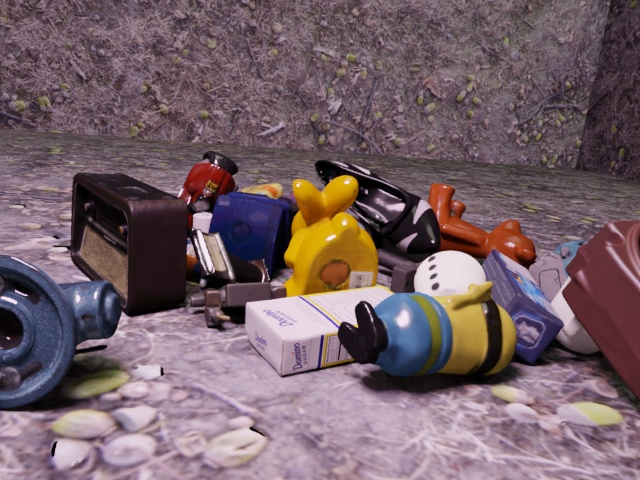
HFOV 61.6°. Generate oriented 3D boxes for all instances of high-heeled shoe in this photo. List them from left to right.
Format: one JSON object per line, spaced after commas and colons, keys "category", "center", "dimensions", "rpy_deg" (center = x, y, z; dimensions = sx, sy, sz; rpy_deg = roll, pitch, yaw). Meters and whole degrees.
{"category": "high-heeled shoe", "center": [0.083, -0.062, 0.829], "dimensions": [0.145, 0.086, 0.249], "rpy_deg": [30, 6, -28]}

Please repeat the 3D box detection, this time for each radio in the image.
{"category": "radio", "center": [-0.249, -0.007, 0.683], "dimensions": [0.073, 0.131, 0.230], "rpy_deg": [-5, 18, -41]}

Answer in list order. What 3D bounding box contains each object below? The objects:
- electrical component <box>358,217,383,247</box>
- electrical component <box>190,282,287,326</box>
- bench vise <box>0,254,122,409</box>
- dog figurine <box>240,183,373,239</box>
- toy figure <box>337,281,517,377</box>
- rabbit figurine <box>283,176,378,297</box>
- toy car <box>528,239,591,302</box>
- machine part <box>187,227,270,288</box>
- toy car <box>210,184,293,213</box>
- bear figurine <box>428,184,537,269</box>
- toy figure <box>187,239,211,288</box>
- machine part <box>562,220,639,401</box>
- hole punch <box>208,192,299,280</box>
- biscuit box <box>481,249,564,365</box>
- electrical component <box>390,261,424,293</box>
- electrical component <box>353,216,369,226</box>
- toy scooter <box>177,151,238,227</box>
{"category": "electrical component", "center": [0.135, -0.020, 1.018], "dimensions": [0.115, 0.058, 0.134], "rpy_deg": [2, 15, -4]}
{"category": "electrical component", "center": [-0.089, 0.074, 0.614], "dimensions": [0.102, 0.045, 0.078], "rpy_deg": [0, -13, -29]}
{"category": "bench vise", "center": [-0.282, 0.070, 0.400], "dimensions": [0.224, 0.128, 0.241], "rpy_deg": [7, 7, -2]}
{"category": "dog figurine", "center": [-0.027, -0.016, 0.855], "dimensions": [0.191, 0.108, 0.219], "rpy_deg": [0, 18, -25]}
{"category": "toy figure", "center": [0.109, 0.094, 0.521], "dimensions": [0.180, 0.089, 0.082], "rpy_deg": [0, -17, -32]}
{"category": "rabbit figurine", "center": [-0.001, -0.002, 0.697], "dimensions": [0.122, 0.162, 0.173], "rpy_deg": [-7, 22, -9]}
{"category": "toy car", "center": [0.341, 0.053, 0.740], "dimensions": [0.103, 0.109, 0.161], "rpy_deg": [-11, 4, 8]}
{"category": "machine part", "center": [-0.113, 0.030, 0.678], "dimensions": [0.084, 0.039, 0.138], "rpy_deg": [59, 14, 24]}
{"category": "toy car", "center": [-0.104, -0.053, 0.994], "dimensions": [0.202, 0.089, 0.053], "rpy_deg": [7, 9, 1]}
{"category": "bear figurine", "center": [0.279, -0.013, 0.915], "dimensions": [0.196, 0.132, 0.120], "rpy_deg": [8, -14, 34]}
{"category": "toy figure", "center": [-0.188, 0.024, 0.743], "dimensions": [0.155, 0.057, 0.064], "rpy_deg": [16, 55, 29]}
{"category": "machine part", "center": [0.366, 0.072, 0.529], "dimensions": [0.201, 0.087, 0.202], "rpy_deg": [-1, 48, -25]}
{"category": "hole punch", "center": [-0.103, -0.006, 0.783], "dimensions": [0.142, 0.115, 0.092], "rpy_deg": [10, 23, 19]}
{"category": "biscuit box", "center": [0.233, 0.073, 0.659], "dimensions": [0.059, 0.062, 0.203], "rpy_deg": [32, 17, 2]}
{"category": "electrical component", "center": [0.111, 0.059, 0.694], "dimensions": [0.021, 0.063, 0.094], "rpy_deg": [19, 21, 41]}
{"category": "electrical component", "center": [0.033, -0.021, 1.003], "dimensions": [0.075, 0.047, 0.119], "rpy_deg": [-1, 15, -25]}
{"category": "toy scooter", "center": [-0.206, -0.070, 0.911], "dimensions": [0.075, 0.135, 0.184], "rpy_deg": [32, -18, -19]}
